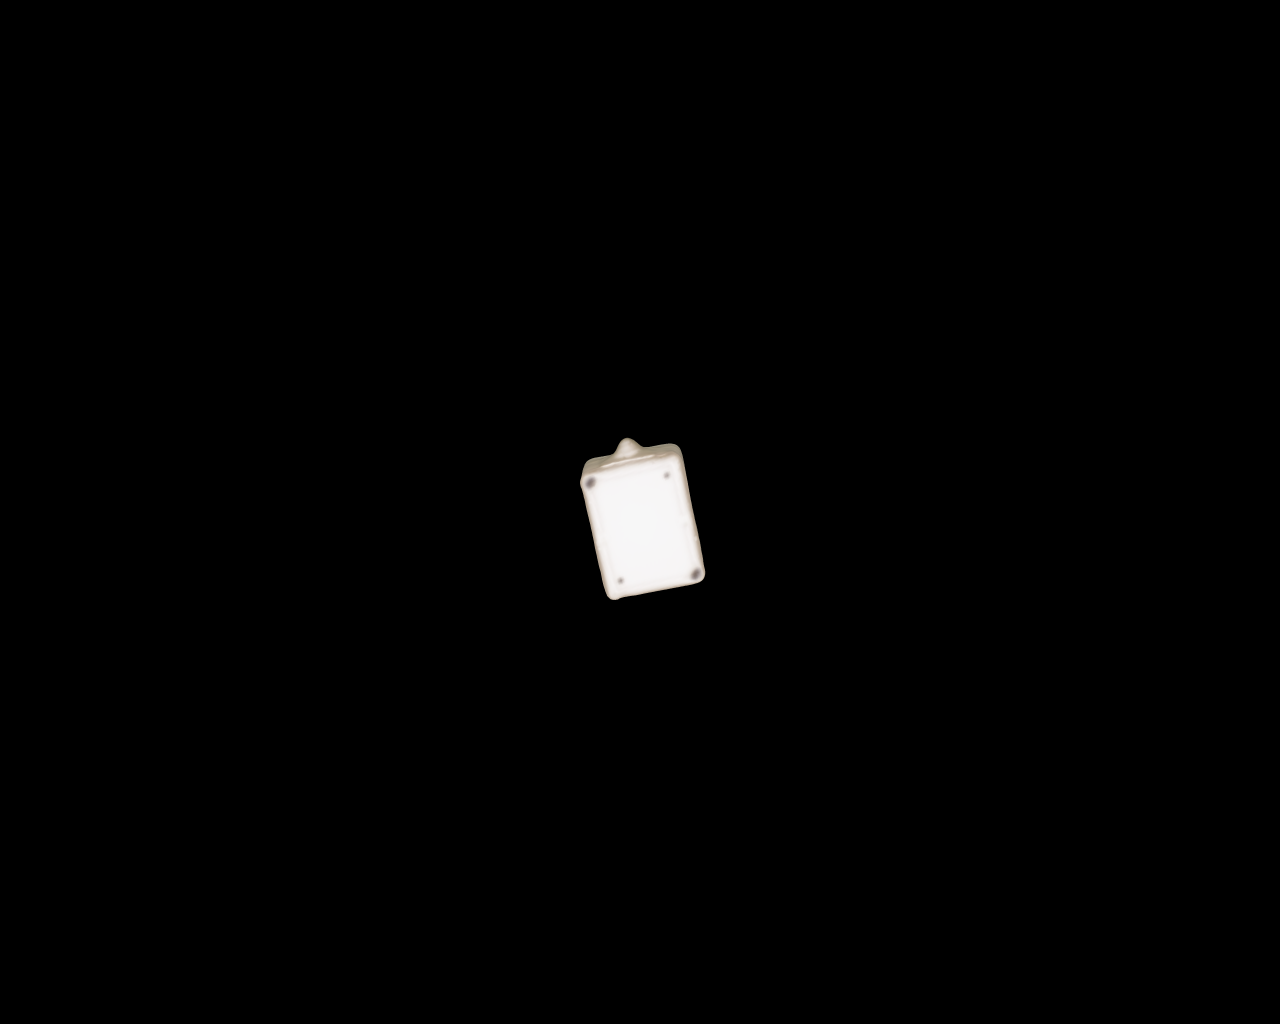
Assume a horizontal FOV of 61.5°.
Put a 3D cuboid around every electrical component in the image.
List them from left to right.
[{"bbox_3d":[0.001,-0.003,0.650,0.062,0.096,0.061,-11,11,2],"label":"electrical component"}]
